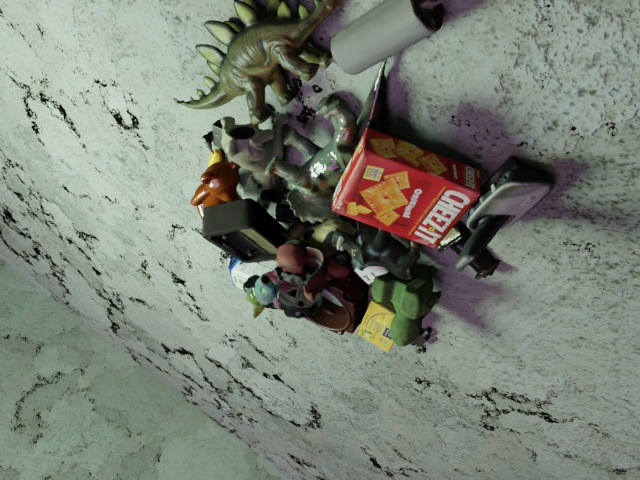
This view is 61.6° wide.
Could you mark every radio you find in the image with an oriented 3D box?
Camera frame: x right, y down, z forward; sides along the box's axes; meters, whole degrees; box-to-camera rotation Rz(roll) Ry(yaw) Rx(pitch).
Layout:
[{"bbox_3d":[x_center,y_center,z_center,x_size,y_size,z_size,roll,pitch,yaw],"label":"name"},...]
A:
[{"bbox_3d":[-0.167,-0.014,1.236,0.131,0.073,0.229,-9,157,16],"label":"radio"}]

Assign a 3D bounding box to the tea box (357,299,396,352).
[{"bbox_3d":[0.163,0.195,1.335,0.098,0.068,0.169,29,142,14],"label":"tea box"}]

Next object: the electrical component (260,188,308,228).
[{"bbox_3d":[-0.076,-0.077,1.219,0.119,0.075,0.047,11,139,7],"label":"electrical component"}]

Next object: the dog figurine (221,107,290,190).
[{"bbox_3d":[-0.137,-0.162,1.126,0.121,0.172,0.190,31,138,29],"label":"dog figurine"}]

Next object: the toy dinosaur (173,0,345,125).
[{"bbox_3d":[-0.127,-0.326,0.996,0.471,0.105,0.198,-27,102,43],"label":"toy dinosaur"}]

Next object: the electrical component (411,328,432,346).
[{"bbox_3d":[0.240,0.234,1.348,0.063,0.021,0.094,36,145,4],"label":"electrical component"}]

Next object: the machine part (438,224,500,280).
[{"bbox_3d":[0.287,0.019,1.062,0.139,0.039,0.084,42,136,-1],"label":"machine part"}]

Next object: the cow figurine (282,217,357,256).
[{"bbox_3d":[-0.003,-0.004,1.249,0.127,0.085,0.195,45,146,-18],"label":"cow figurine"}]

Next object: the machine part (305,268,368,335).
[{"bbox_3d":[0.018,0.144,1.390,0.202,0.087,0.200,22,141,20],"label":"machine part"}]

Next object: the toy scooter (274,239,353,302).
[{"bbox_3d":[-0.029,0.070,1.174,0.184,0.135,0.075,12,143,25],"label":"toy scooter"}]

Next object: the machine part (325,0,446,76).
[{"bbox_3d":[0.099,-0.319,0.822,0.243,0.079,0.079,-15,119,47],"label":"machine part"}]

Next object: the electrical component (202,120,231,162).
[{"bbox_3d":[-0.219,-0.225,1.228,0.102,0.045,0.078,29,145,12],"label":"electrical component"}]

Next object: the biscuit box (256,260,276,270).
[{"bbox_3d":[-0.162,0.018,1.392,0.203,0.063,0.059,23,144,23],"label":"biscuit box"}]

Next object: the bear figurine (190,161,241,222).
[{"bbox_3d":[-0.222,-0.105,1.240,0.132,0.120,0.196,61,152,-4],"label":"bear figurine"}]

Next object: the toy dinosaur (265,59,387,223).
[{"bbox_3d":[0.038,-0.159,1.026,0.192,0.131,0.405,35,140,-24],"label":"toy dinosaur"}]

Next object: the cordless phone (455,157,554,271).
[{"bbox_3d":[0.286,-0.036,0.876,0.089,0.184,0.146,40,145,6],"label":"cordless phone"}]

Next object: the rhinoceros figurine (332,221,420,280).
[{"bbox_3d":[0.119,0.018,1.129,0.190,0.112,0.073,25,-177,7],"label":"rhinoceros figurine"}]

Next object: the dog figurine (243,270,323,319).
[{"bbox_3d":[-0.102,0.143,1.337,0.191,0.108,0.219,36,148,2],"label":"dog figurine"}]

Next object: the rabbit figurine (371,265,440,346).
[{"bbox_3d":[0.189,0.145,1.185,0.121,0.159,0.170,17,121,30],"label":"rabbit figurine"}]
